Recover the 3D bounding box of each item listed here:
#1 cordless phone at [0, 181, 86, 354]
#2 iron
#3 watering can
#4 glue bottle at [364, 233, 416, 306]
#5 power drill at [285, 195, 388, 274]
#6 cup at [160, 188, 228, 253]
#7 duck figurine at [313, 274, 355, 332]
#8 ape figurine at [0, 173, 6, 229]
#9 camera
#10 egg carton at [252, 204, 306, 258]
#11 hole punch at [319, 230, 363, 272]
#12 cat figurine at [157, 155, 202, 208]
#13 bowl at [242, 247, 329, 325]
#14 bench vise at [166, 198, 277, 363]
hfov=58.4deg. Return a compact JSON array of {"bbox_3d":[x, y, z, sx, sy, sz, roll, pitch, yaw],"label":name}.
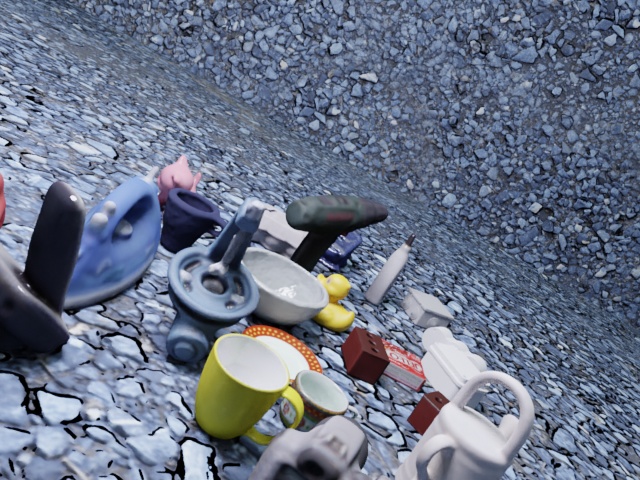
[{"bbox_3d":[-0.294,0.009,0.578,0.147,0.185,0.094,38,18,25],"label":"cordless phone"},{"bbox_3d":[-0.276,-0.016,0.759,0.119,0.141,0.258,28,16,-8],"label":"iron"},{"bbox_3d":[0.185,0.243,0.693,0.100,0.194,0.173,37,17,22],"label":"watering can"},{"bbox_3d":[0.159,0.059,1.233,0.037,0.173,0.078,34,17,14],"label":"glue bottle"},{"bbox_3d":[0.010,0.004,1.077,0.230,0.208,0.075,11,25,-48],"label":"power drill"},{"bbox_3d":[-0.215,-0.019,0.959,0.117,0.095,0.092,32,16,7],"label":"cup"},{"bbox_3d":[0.024,0.105,1.020,0.104,0.086,0.078,35,17,17],"label":"duck figurine"},{"bbox_3d":[-0.416,-0.047,0.699,0.077,0.092,0.076,37,18,23],"label":"ape figurine"},{"bbox_3d":[0.022,0.238,0.593,0.143,0.101,0.137,34,17,14],"label":"camera"},{"bbox_3d":[-0.089,-0.017,1.216,0.150,0.069,0.107,28,16,-9],"label":"egg carton"},{"bbox_3d":[0.031,0.007,1.315,0.108,0.091,0.101,35,17,16],"label":"hole punch"},{"bbox_3d":[-0.264,-0.103,1.083,0.067,0.117,0.128,33,16,12],"label":"cat figurine"},{"bbox_3d":[-0.074,0.086,0.926,0.167,0.074,0.167,28,16,-9],"label":"bowl"},{"bbox_3d":[-0.137,0.022,0.747,0.122,0.219,0.207,20,19,-31],"label":"bench vise"}]
